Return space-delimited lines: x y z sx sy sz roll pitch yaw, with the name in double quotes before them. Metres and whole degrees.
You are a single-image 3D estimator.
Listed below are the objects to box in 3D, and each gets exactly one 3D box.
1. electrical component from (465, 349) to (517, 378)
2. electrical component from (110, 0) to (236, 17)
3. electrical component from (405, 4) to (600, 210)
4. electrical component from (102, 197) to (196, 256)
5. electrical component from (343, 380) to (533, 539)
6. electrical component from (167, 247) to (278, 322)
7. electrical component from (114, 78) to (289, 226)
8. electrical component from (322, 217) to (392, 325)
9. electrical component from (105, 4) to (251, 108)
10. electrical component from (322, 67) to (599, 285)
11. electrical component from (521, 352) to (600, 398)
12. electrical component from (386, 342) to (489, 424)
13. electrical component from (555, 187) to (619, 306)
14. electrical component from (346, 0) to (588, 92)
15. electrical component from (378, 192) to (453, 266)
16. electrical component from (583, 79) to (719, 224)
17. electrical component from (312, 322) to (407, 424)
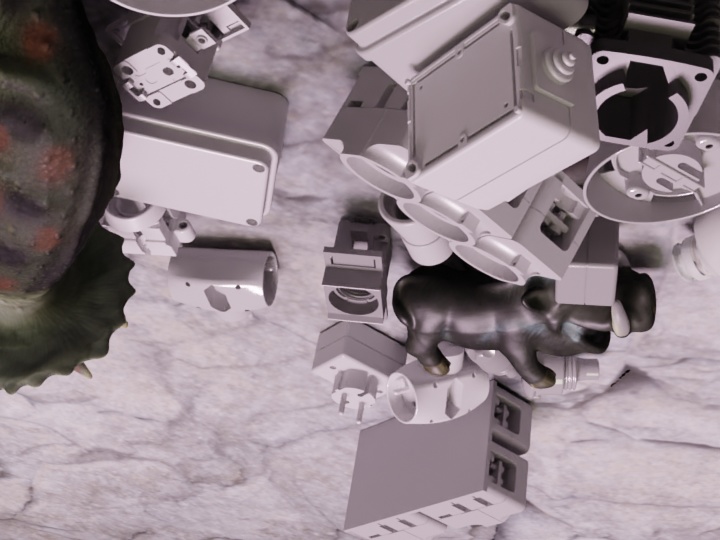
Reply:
"electrical component" 0.112 0.070 0.884 0.035 0.035 0.061 -13 141 31
"electrical component" -0.092 -0.179 0.548 0.099 0.064 0.099 7 146 5
"electrical component" 0.074 -0.077 0.517 0.061 0.061 0.096 18 150 -33
"electrical component" -0.160 -0.041 0.788 0.066 0.048 0.055 4 153 11
"electrical component" 0.074 0.186 1.001 0.060 0.105 0.186 31 141 -28
"electrical component" -0.104 0.015 0.855 0.077 0.043 0.079 3 146 11
"electrical component" -0.108 -0.080 0.704 0.113 0.057 0.078 12 146 -3
"electrical component" 0.000 0.000 0.786 0.042 0.063 0.081 6 145 9
"electrical component" -0.109 -0.132 0.623 0.081 0.063 0.042 -16 137 35
"electrical component" 0.061 -0.055 0.658 0.150 0.061 0.089 36 169 -33
"electrical component" 0.163 0.081 0.878 0.062 0.048 0.048 0 145 4
"electrical component" 0.067 0.082 0.893 0.077 0.043 0.079 -10 116 -33
"electrical component" 0.134 -0.017 0.722 0.077 0.065 0.047 3 145 11
"electrical component" 0.053 -0.147 0.543 0.113 0.078 0.057 -21 137 38
"electrical component" 0.043 -0.032 0.748 0.044 0.044 0.065 -3 148 19
"electrical component" 0.183 -0.067 0.636 0.099 0.064 0.099 7 146 5
"electrical component" -0.003 0.092 0.910 0.066 0.076 0.047 30 142 -26
